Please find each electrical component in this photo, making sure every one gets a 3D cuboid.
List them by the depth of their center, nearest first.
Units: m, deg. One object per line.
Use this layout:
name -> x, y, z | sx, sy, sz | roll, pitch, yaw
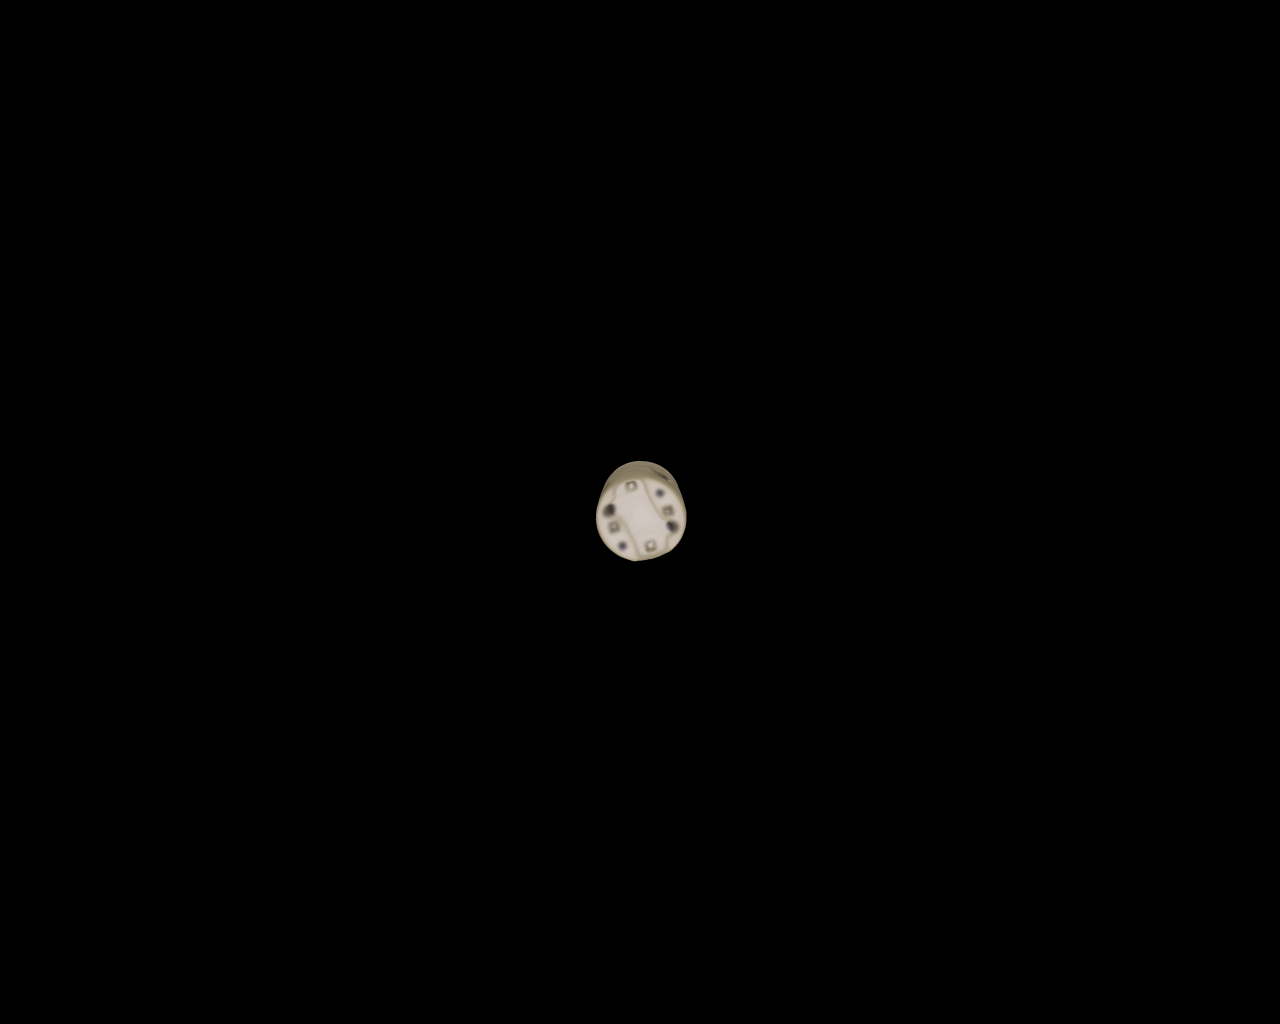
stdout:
electrical component -> 0.001, -0.003, 0.650 | 0.055, 0.055, 0.047 | 0, 18, 0
